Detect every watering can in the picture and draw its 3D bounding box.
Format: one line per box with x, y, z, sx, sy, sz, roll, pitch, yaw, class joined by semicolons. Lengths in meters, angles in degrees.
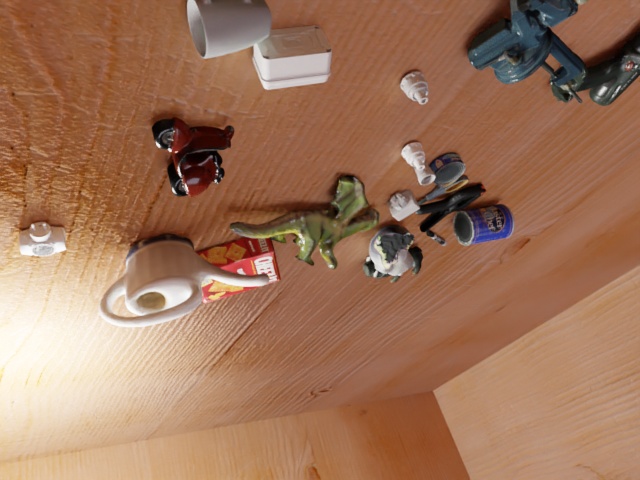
-0.294;0.077;1.108;0.349;0.229;0.101;-15;132;-10;watering can

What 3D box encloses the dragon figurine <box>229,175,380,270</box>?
0.004;-0.061;1.218;0.407;0.124;0.240;18;115;-49;dragon figurine

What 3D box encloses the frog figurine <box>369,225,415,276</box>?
0.206;0.032;1.448;0.138;0.123;0.157;-66;162;-9;frog figurine
